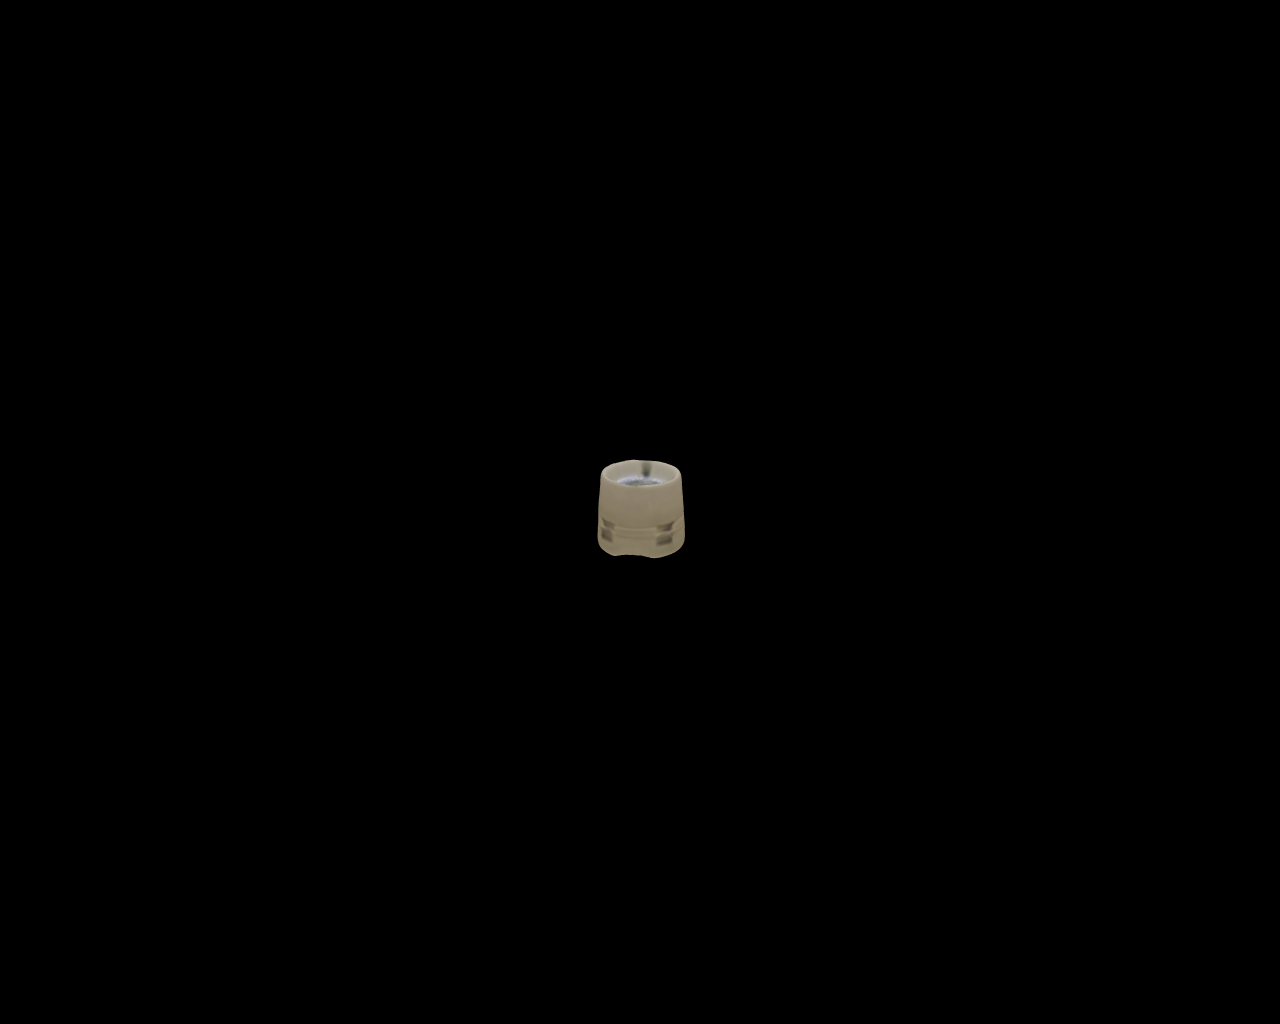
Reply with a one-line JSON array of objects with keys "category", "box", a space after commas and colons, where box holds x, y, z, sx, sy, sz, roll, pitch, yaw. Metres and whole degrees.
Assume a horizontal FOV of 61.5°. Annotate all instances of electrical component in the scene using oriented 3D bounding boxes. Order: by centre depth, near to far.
[{"category": "electrical component", "box": [0.001, -0.003, 0.650, 0.055, 0.047, 0.055, 0, 23, 0]}]
